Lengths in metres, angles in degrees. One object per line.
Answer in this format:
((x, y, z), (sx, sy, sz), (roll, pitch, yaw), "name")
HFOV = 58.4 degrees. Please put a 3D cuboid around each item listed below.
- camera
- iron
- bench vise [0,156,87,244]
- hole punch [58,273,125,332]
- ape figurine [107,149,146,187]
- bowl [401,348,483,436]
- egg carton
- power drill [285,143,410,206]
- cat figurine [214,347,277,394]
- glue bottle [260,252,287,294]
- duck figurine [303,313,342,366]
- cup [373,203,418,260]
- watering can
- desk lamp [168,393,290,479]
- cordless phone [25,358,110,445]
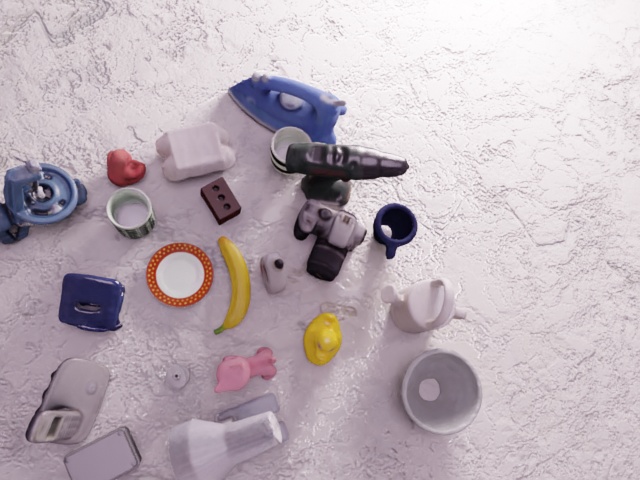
((0.011, 0.004, 1.161), (0.143, 0.100, 0.137), (24, 74, -5), "camera")
((-0.067, -0.295, 1.193), (0.258, 0.141, 0.119), (19, 74, -6), "iron")
((-0.524, -0.063, 1.008), (0.121, 0.219, 0.208), (43, 73, 1), "bench vise")
((-0.418, 0.117, 1.055), (0.109, 0.091, 0.101), (9, 76, -9), "hole punch")
((-0.386, -0.149, 1.122), (0.078, 0.092, 0.076), (45, 73, 2), "ape figurine")
((0.235, 0.303, 1.152), (0.167, 0.074, 0.167), (3, 77, -11), "bowl")
((-0.253, -0.180, 1.167), (0.150, 0.069, 0.107), (-16, 81, -14), "egg carton")
((0.040, -0.134, 1.143), (0.230, 0.208, 0.075), (7, 76, -10), "power drill")
((-0.140, 0.242, 1.068), (0.128, 0.117, 0.067), (-15, 80, -14), "cat figurine")
((-0.086, 0.056, 1.093), (0.037, 0.173, 0.078), (-18, 81, -14), "glue bottle")
((0.011, 0.193, 1.126), (0.077, 0.086, 0.104), (17, 75, -7), "duck figurine")
((0.145, -0.010, 1.195), (0.092, 0.095, 0.118), (12, 75, -8), "cup")
((0.206, 0.129, 1.123), (0.173, 0.194, 0.101), (-8, 79, -13), "watering can")
((-0.150, 0.344, 0.993), (0.203, 0.213, 0.118), (-19, 81, -15), "desk lamp")
((-0.430, 0.274, 0.968), (0.094, 0.185, 0.148), (16, 75, -7), "cordless phone")
